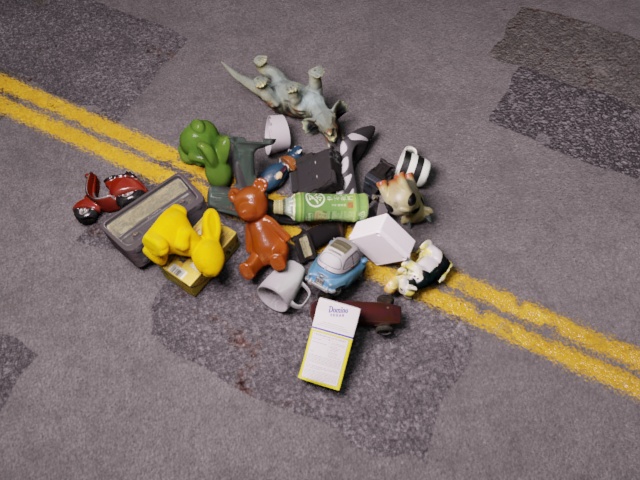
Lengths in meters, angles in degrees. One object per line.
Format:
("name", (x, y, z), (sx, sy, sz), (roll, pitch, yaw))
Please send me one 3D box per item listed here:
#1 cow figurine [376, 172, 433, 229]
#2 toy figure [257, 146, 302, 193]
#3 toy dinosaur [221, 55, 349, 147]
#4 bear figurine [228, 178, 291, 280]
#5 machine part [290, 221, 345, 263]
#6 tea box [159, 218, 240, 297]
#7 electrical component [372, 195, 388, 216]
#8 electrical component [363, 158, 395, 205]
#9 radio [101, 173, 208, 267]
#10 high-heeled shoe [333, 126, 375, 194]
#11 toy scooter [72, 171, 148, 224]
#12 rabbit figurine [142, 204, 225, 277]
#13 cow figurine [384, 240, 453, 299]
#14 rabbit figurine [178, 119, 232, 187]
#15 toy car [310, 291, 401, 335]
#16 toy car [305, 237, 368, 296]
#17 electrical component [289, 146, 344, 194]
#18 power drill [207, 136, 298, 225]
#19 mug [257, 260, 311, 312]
("cow figurine", (0.208, -0.092, 1.277), (0.086, 0.195, 0.127), (-19, 87, 22))
("toy figure", (-0.098, -0.183, 1.377), (0.064, 0.057, 0.154), (35, 67, 30))
("toy dinosaur", (-0.080, -0.379, 1.441), (0.405, 0.192, 0.131), (29, 69, 31))
("bear figurine", (-0.143, -0.030, 1.216), (0.120, 0.195, 0.132), (-14, 20, 20))
("machine part", (-0.003, -0.004, 1.283), (0.139, 0.039, 0.084), (-31, 109, -25))
("tea box", (-0.278, 0.034, 1.250), (0.098, 0.068, 0.169), (33, 65, 15))
("electrical component", (0.142, -0.066, 1.304), (0.045, 0.078, 0.102), (9, 92, 3))
("electrical component", (0.137, -0.139, 1.354), (0.048, 0.074, 0.119), (35, 70, 18))
("radio", (-0.384, -0.048, 1.275), (0.229, 0.073, 0.131), (-40, 57, -19))
("high-heeled shoe", (0.102, -0.185, 1.373), (0.145, 0.086, 0.249), (38, 74, 18))
("toy scooter", (-0.522, -0.122, 1.325), (0.184, 0.075, 0.135), (-19, 63, -6))
("rabbit figurine", (-0.280, 0.010, 1.178), (0.173, 0.122, 0.162), (34, 56, 2))
("cow figurine", (0.227, 0.084, 1.243), (0.098, 0.068, 0.167), (43, 69, 13))
("rabbit figurine", (-0.267, -0.213, 1.352), (0.121, 0.159, 0.170), (-26, 80, -25))
("toy car", (0.079, 0.165, 1.199), (0.202, 0.053, 0.089), (2, 56, 4))
("toy car", (0.039, 0.047, 1.212), (0.109, 0.102, 0.161), (28, 37, 24))
("electrical component", (-0.011, -0.156, 1.328), (0.134, 0.058, 0.115), (-20, 59, 25))
("power drill", (-0.151, -0.145, 1.294), (0.232, 0.207, 0.086), (4, 16, -9))
("mug", (-0.070, 0.102, 1.215), (0.110, 0.080, 0.107), (24, 54, 16))
